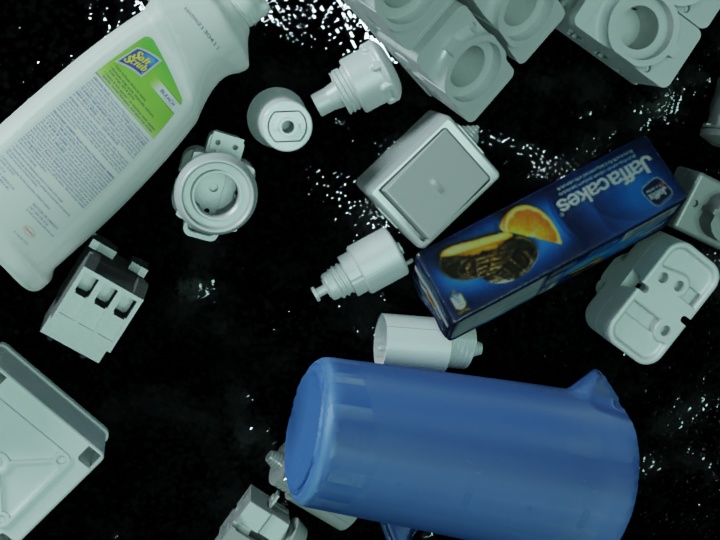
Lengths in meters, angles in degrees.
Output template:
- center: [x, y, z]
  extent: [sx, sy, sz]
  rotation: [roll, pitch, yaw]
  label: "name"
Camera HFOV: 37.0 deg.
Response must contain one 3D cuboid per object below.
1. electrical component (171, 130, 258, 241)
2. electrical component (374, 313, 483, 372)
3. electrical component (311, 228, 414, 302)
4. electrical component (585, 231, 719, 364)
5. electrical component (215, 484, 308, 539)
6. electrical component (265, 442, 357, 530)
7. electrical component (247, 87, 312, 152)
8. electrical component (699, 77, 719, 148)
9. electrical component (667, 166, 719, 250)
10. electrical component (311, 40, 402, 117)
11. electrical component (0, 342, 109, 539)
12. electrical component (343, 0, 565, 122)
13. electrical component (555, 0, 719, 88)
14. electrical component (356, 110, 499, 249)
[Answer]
- center: [-0.103, -0.057, 0.763]
  extent: [0.058, 0.057, 0.078]
  rotation: [15, 100, -14]
  label: "electrical component"
- center: [0.055, 0.058, 0.829]
  extent: [0.081, 0.043, 0.043]
  rotation: [5, 102, -12]
  label: "electrical component"
- center: [0.000, 0.000, 0.806]
  extent: [0.078, 0.040, 0.040]
  rotation: [-29, 107, -3]
  label: "electrical component"
- center: [0.226, 0.019, 0.845]
  extent: [0.054, 0.059, 0.095]
  rotation: [36, 95, -17]
  label: "electrical component"
- center: [-0.075, 0.205, 0.840]
  extent: [0.055, 0.048, 0.066]
  rotation: [35, 95, -9]
  label: "electrical component"
- center: [-0.038, 0.164, 0.837]
  extent: [0.081, 0.043, 0.043]
  rotation: [34, 95, -17]
  label: "electrical component"
- center: [-0.055, -0.104, 0.756]
  extent: [0.044, 0.065, 0.044]
  rotation: [-3, 104, -11]
  label: "electrical component"
- center: [0.304, -0.115, 0.818]
  extent: [0.080, 0.080, 0.051]
  rotation: [11, 96, -14]
  label: "electrical component"
- center: [0.279, -0.042, 0.832]
  extent: [0.066, 0.076, 0.047]
  rotation: [23, 98, -16]
  label: "electrical component"
- center: [-0.004, -0.132, 0.771]
  extent: [0.062, 0.048, 0.048]
  rotation: [-27, 107, 3]
  label: "electrical component"
- center: [-0.258, 0.128, 0.778]
  extent: [0.109, 0.056, 0.109]
  rotation: [-44, 107, 2]
  label: "electrical component"
- center: [0.056, -0.189, 0.710]
  extent: [0.105, 0.060, 0.186]
  rotation: [-49, 142, 3]
  label: "electrical component"
- center: [0.222, -0.220, 0.785]
  extent: [0.089, 0.061, 0.150]
  rotation: [31, 96, -17]
  label: "electrical component"
- center: [0.055, -0.071, 0.788]
  extent: [0.096, 0.061, 0.061]
  rotation: [-44, 107, 1]
  label: "electrical component"
